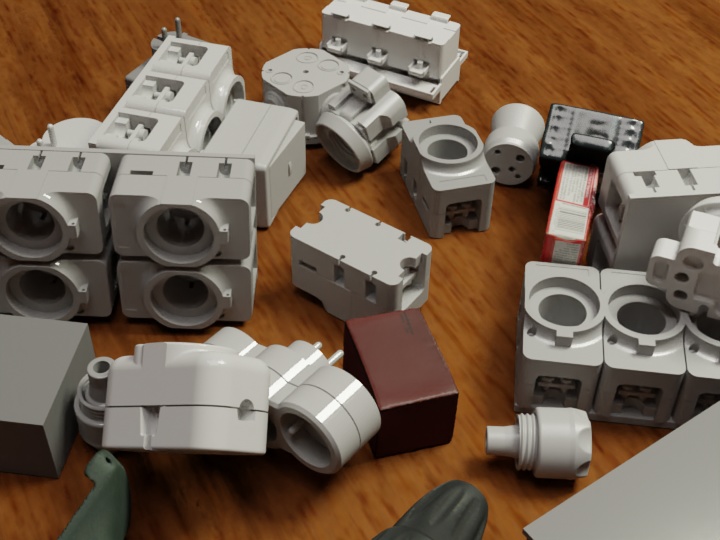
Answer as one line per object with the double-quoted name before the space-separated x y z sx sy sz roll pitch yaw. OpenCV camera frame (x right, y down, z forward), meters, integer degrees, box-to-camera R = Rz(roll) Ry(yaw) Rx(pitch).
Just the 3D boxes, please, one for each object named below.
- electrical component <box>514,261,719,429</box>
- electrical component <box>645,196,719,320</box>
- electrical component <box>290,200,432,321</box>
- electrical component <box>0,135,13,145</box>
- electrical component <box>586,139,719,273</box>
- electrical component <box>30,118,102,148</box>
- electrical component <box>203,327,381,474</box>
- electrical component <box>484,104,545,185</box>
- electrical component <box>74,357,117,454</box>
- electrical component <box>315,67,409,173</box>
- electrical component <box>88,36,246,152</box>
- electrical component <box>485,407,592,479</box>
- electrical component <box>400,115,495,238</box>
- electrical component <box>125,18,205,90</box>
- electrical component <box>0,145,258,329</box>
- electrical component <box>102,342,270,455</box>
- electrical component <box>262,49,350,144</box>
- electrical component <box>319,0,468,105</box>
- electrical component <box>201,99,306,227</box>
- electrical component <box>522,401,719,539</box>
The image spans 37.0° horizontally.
"electrical component" 0.180 0.047 0.702 0.150 0.061 0.089 6 43 5
"electrical component" 0.225 -0.009 0.674 0.078 0.058 0.057 16 48 17
"electrical component" 0.000 0.000 0.753 0.089 0.055 0.050 26 49 25
"electrical component" -0.297 -0.079 0.816 0.081 0.064 0.042 40 42 -20
"electrical component" 0.263 -0.034 0.758 0.186 0.105 0.060 -4 43 -5
"electrical component" -0.232 -0.075 0.815 0.052 0.073 0.138 9 44 8
"electrical component" -0.041 0.068 0.665 0.138 0.052 0.074 17 43 38
"electrical component" 0.124 -0.102 0.872 0.045 0.045 0.055 11 44 10
"electrical component" -0.154 0.080 0.660 0.043 0.062 0.043 1 43 -1
"electrical component" 0.001 -0.116 0.868 0.058 0.078 0.057 36 72 31
"electrical component" -0.143 -0.101 0.833 0.062 0.089 0.150 11 44 10
"electrical component" 0.108 0.105 0.653 0.062 0.043 0.043 2 43 2
"electrical component" 0.067 -0.077 0.837 0.050 0.055 0.089 -10 44 -11
"electrical component" -0.159 -0.180 0.927 0.047 0.075 0.083 22 47 20
"electrical component" -0.166 -0.021 0.729 0.186 0.105 0.060 2 39 -1
"electrical component" -0.100 0.074 0.616 0.095 0.054 0.059 -6 75 36
"electrical component" -0.045 -0.147 0.912 0.080 0.051 0.080 0 43 0
"electrical component" 0.026 -0.201 0.963 0.121 0.063 0.078 20 46 19
"electrical component" -0.082 -0.078 0.830 0.061 0.061 0.096 11 44 11
"electrical component" 0.191 0.151 0.592 0.186 0.060 0.105 -25 49 -25
